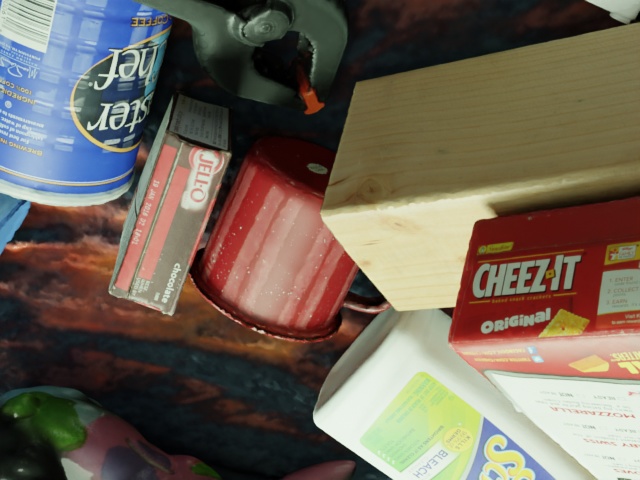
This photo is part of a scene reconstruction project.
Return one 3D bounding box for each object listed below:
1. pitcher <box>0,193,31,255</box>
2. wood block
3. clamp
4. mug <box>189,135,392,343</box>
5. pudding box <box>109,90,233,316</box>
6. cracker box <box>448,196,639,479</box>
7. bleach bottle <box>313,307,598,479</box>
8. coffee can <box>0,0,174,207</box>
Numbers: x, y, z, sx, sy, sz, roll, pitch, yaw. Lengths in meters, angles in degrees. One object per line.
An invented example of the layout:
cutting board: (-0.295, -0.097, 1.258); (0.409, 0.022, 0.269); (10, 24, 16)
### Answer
pitcher: (-0.288, -0.061, 0.595); (0.242, 0.149, 0.145); (36, 117, -7)
wood block: (0.117, -0.032, 0.495); (0.206, 0.090, 0.090); (-8, 141, 31)
clamp: (-0.025, -0.121, 0.508); (0.120, 0.171, 0.039); (-24, 62, 18)
mug: (-0.004, 0.001, 0.582); (0.117, 0.093, 0.082); (23, 112, -6)
pudding box: (-0.076, -0.024, 0.564); (0.039, 0.113, 0.090); (19, 106, -12)
cracker box: (0.181, 0.060, 0.456); (0.164, 0.072, 0.213); (-9, 144, 40)
bleach bottle: (0.123, 0.136, 0.625); (0.250, 0.068, 0.103); (36, 118, -6)
coffee can: (-0.132, -0.103, 0.557); (0.103, 0.102, 0.140); (22, 117, 3)
